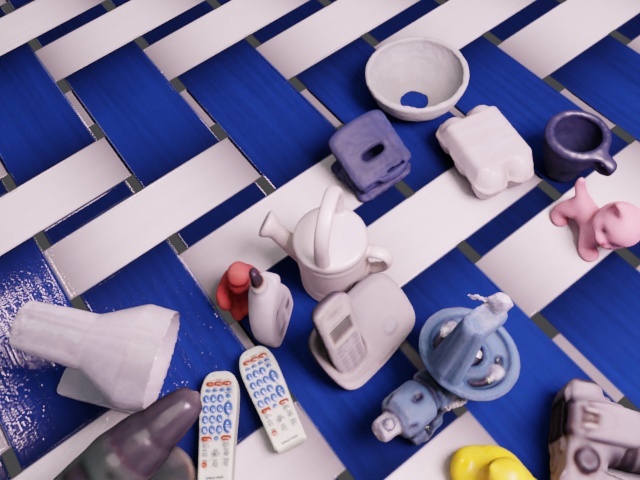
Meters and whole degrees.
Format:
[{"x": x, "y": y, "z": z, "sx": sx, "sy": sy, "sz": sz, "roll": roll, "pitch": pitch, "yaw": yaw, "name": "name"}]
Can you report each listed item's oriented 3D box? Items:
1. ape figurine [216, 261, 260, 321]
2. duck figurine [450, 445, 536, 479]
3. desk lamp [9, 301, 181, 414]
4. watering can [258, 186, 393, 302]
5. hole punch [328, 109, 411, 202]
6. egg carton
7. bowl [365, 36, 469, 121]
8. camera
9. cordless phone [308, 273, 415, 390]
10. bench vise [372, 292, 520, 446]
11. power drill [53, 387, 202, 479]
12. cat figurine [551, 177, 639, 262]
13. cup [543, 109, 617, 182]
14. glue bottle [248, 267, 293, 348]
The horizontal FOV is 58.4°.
[{"x": -0.108, "y": 0.060, "z": 0.790, "sx": 0.077, "sy": 0.092, "sz": 0.076, "roll": -4, "pitch": 61, "yaw": 3, "name": "ape figurine"}, {"x": 0.202, "y": 0.270, "z": 0.652, "sx": 0.104, "sy": 0.086, "sz": 0.077, "roll": 22, "pitch": 66, "yaw": 16, "name": "duck figurine"}, {"x": -0.255, "y": 0.142, "z": 0.690, "sx": 0.203, "sy": 0.214, "sz": 0.118, "roll": 9, "pitch": 63, "yaw": 10, "name": "desk lamp"}, {"x": 0.006, "y": 0.005, "z": 0.752, "sx": 0.173, "sy": 0.194, "sz": 0.101, "roll": -7, "pitch": 61, "yaw": 2, "name": "watering can"}, {"x": 0.079, "y": -0.130, "z": 0.878, "sx": 0.109, "sy": 0.091, "sz": 0.101, "roll": -35, "pitch": 64, "yaw": -13, "name": "hole punch"}, {"x": 0.253, "y": -0.136, "z": 0.878, "sx": 0.107, "sy": 0.069, "sz": 0.150, "roll": -25, "pitch": 62, "yaw": -8, "name": "egg carton"}, {"x": 0.159, "y": -0.253, "z": 0.947, "sx": 0.167, "sy": 0.075, "sz": 0.167, "roll": -2, "pitch": 61, "yaw": 4, "name": "bowl"}, {"x": 0.339, "y": 0.239, "z": 0.648, "sx": 0.136, "sy": 0.101, "sz": 0.143, "roll": 10, "pitch": 63, "yaw": 11, "name": "camera"}, {"x": 0.050, "y": 0.094, "z": 0.705, "sx": 0.094, "sy": 0.185, "sz": 0.148, "roll": 36, "pitch": 70, "yaw": 22, "name": "cordless phone"}, {"x": 0.154, "y": 0.151, "z": 0.644, "sx": 0.121, "sy": 0.220, "sz": 0.208, "roll": 28, "pitch": 67, "yaw": 19, "name": "bench vise"}, {"x": -0.204, "y": 0.260, "z": 0.624, "sx": 0.230, "sy": 0.208, "sz": 0.075, "roll": -37, "pitch": 64, "yaw": -14, "name": "power drill"}, {"x": 0.387, "y": -0.031, "z": 0.781, "sx": 0.067, "sy": 0.118, "sz": 0.127, "roll": -27, "pitch": 62, "yaw": -9, "name": "cat figurine"}, {"x": 0.378, "y": -0.121, "z": 0.844, "sx": 0.092, "sy": 0.095, "sz": 0.117, "roll": -33, "pitch": 64, "yaw": -12, "name": "cup"}, {"x": -0.069, "y": 0.076, "z": 0.732, "sx": 0.037, "sy": 0.173, "sz": 0.078, "roll": 12, "pitch": 63, "yaw": 12, "name": "glue bottle"}]
